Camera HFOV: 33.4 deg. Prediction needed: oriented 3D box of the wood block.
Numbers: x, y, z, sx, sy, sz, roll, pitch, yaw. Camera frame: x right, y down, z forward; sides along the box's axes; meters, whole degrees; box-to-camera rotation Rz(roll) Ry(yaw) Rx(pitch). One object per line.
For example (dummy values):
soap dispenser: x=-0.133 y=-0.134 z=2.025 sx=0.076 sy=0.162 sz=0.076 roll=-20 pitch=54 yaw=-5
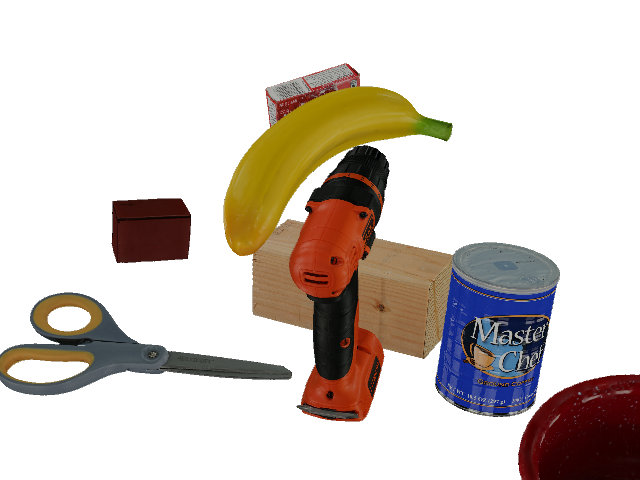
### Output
wood block: x=0.036 y=0.050 z=1.174 sx=0.206 sy=0.091 sz=0.090 roll=13 pitch=26 yaw=23

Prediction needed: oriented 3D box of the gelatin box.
gelatin box: x=-0.005 y=-0.121 z=1.017 sx=0.089 sy=0.073 sz=0.030 roll=-20 pitch=45 yaw=-16

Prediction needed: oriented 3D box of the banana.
banana: x=-0.001 y=-0.054 z=0.650 sx=0.070 sy=0.037 sz=0.197 roll=31 pitch=45 yaw=31

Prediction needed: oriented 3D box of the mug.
mug: x=0.125 y=0.109 z=0.373 sx=0.117 sy=0.081 sz=0.093 roll=5 pitch=37 yaw=8

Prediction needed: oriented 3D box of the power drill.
power drill: x=0.020 y=0.035 z=0.858 sx=0.057 sy=0.188 sz=0.184 roll=6 pitch=33 yaw=15

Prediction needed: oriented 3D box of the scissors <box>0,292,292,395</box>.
scissors: x=-0.124 y=0.069 z=0.748 sx=0.201 sy=0.016 sz=0.096 roll=-5 pitch=44 yaw=-3

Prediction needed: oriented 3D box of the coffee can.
coffee can: x=0.172 y=0.086 z=1.047 sx=0.103 sy=0.140 sz=0.103 roll=4 pitch=24 yaw=-2

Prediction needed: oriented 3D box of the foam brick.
foam brick: x=-0.181 y=-0.011 z=1.134 sx=0.078 sy=0.051 sz=0.053 roll=-3 pitch=24 yaw=-16
